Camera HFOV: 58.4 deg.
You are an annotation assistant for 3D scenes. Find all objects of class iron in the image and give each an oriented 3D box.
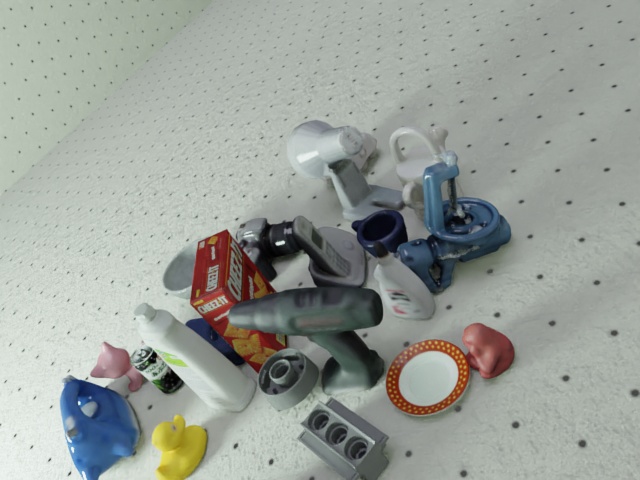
[{"bbox_3d":[-0.432,0.321,1.062,0.119,0.142,0.257,-40,36,-9],"label":"iron"}]

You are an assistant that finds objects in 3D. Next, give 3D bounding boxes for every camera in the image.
[{"bbox_3d":[-0.108,0.008,1.216,0.136,0.101,0.143,-12,41,26],"label":"camera"}]

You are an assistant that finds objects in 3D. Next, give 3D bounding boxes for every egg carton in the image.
[{"bbox_3d":[0.067,-0.189,1.340,0.107,0.070,0.150,5,50,40],"label":"egg carton"}]

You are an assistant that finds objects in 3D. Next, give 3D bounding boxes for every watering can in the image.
[{"bbox_3d":[0.195,-0.141,1.079,0.100,0.195,0.173,-14,40,25],"label":"watering can"}]

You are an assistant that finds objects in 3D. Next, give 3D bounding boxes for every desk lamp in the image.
[{"bbox_3d":[0.052,-0.149,1.180,0.202,0.214,0.118,17,59,47],"label":"desk lamp"}]

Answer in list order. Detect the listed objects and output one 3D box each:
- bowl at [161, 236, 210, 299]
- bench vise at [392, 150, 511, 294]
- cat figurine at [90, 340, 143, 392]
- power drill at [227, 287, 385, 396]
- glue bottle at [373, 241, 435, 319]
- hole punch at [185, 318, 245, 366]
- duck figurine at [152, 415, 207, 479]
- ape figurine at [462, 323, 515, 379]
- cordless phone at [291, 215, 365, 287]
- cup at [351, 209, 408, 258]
[{"bbox_3d":[-0.264,0.074,1.280,0.167,0.075,0.167,-20,38,17],"label":"bowl"},{"bbox_3d":[0.196,-0.023,0.918,0.207,0.220,0.121,-41,37,-11],"label":"bench vise"},{"bbox_3d":[-0.383,0.241,1.138,0.127,0.118,0.067,-28,36,8],"label":"cat figurine"},{"bbox_3d":[0.001,0.149,0.874,0.229,0.209,0.075,-17,39,22],"label":"power drill"},{"bbox_3d":[0.122,0.062,0.915,0.077,0.174,0.037,-4,45,34],"label":"glue bottle"},{"bbox_3d":[-0.196,0.189,1.080,0.101,0.091,0.108,-28,36,7],"label":"hole punch"},{"bbox_3d":[-0.244,0.340,0.944,0.077,0.086,0.105,1,48,38],"label":"duck figurine"},{"bbox_3d":[0.228,0.148,0.804,0.076,0.092,0.078,-16,39,22],"label":"ape figurine"},{"bbox_3d":[0.010,0.004,1.059,0.094,0.186,0.147,-20,38,17],"label":"cordless phone"},{"bbox_3d":[0.115,0.004,1.056,0.117,0.095,0.092,12,55,45],"label":"cup"}]
